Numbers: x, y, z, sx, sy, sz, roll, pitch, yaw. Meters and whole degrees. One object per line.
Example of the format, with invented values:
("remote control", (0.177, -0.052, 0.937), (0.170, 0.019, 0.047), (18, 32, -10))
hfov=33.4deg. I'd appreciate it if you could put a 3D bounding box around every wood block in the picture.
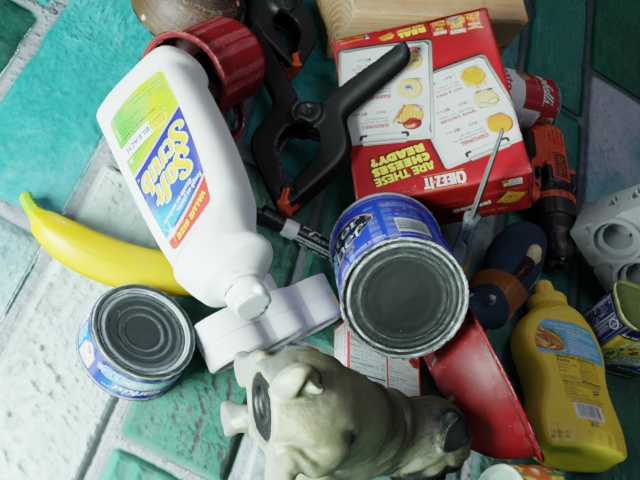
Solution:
("wood block", (0.108, -0.254, 1.159), (0.205, 0.090, 0.091), (-2, 68, -21))

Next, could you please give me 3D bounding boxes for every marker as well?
("marker", (-0.006, 0.001, 0.972), (0.121, 0.020, 0.020), (27, 46, -14))

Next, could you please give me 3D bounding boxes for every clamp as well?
("clamp", (-0.001, -0.117, 1.010), (0.164, 0.036, 0.210), (2, 62, 8))
("clamp", (-0.039, -0.245, 1.125), (0.120, 0.039, 0.171), (-11, 69, -26))

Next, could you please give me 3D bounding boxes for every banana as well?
("banana", (-0.146, 0.012, 0.854), (0.197, 0.037, 0.069), (20, 48, -22))

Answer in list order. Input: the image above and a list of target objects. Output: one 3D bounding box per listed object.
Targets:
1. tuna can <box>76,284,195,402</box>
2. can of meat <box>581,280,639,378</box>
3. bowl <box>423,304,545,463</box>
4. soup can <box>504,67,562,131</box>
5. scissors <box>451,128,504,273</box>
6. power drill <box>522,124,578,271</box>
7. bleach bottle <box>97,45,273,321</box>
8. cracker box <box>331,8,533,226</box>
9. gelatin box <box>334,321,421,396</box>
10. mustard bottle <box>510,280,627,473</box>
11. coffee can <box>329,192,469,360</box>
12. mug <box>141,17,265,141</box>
("tuna can", (-0.139, 0.077, 0.810), (0.086, 0.034, 0.086), (18, 48, -22))
("can of meat", (0.311, 0.093, 1.075), (0.102, 0.084, 0.057), (16, 49, -24))
("bowl", (0.131, 0.125, 0.911), (0.055, 0.162, 0.162), (-26, 67, 3))
("soup can", (0.214, -0.161, 1.217), (0.102, 0.069, 0.068), (9, 53, -29))
("scissors", (0.139, -0.013, 0.979), (0.016, 0.202, 0.096), (23, 18, 12))
("power drill", (0.192, -0.067, 1.139), (0.187, 0.057, 0.184), (20, 50, -24))
("bleach bottle", (-0.095, -0.042, 0.844), (0.068, 0.103, 0.251), (32, 20, -50))
("cracker box", (0.106, -0.117, 1.050), (0.164, 0.072, 0.213), (-11, 56, 5))
("gelatin box", (0.049, 0.115, 0.915), (0.073, 0.030, 0.089), (18, 49, -21))
("mustard bottle", (0.228, 0.121, 1.014), (0.096, 0.058, 0.191), (14, 50, -23))
("coffee can", (0.063, 0.026, 0.899), (0.102, 0.103, 0.140), (31, 13, -11))
("mug", (-0.099, -0.146, 0.981), (0.081, 0.093, 0.117), (-41, 114, -51))
